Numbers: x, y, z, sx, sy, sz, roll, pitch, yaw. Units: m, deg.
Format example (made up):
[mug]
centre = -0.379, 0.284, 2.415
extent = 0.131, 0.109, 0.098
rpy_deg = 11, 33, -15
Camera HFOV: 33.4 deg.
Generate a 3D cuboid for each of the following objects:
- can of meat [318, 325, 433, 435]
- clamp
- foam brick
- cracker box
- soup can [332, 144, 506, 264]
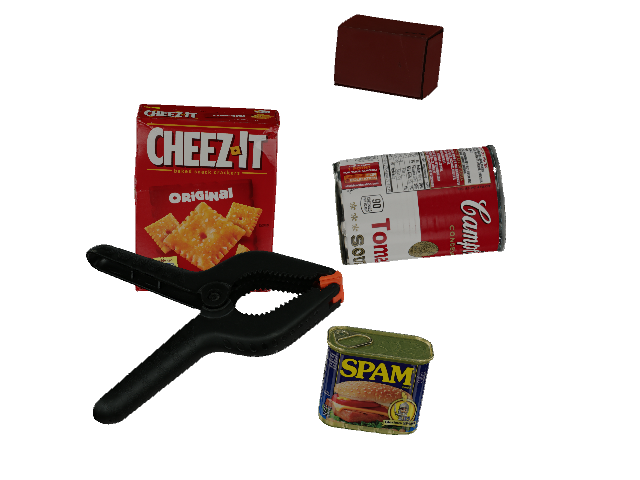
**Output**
[can of meat]
centre = 0.051, 0.135, 1.023
extent = 0.102, 0.084, 0.057
rpy_deg = 8, 18, -1
[clamp]
centre = -0.088, 0.047, 0.844
extent = 0.210, 0.164, 0.036
rpy_deg = -16, -37, -7
[foam brick]
centre = 0.056, -0.151, 0.876
extent = 0.078, 0.051, 0.053
rpy_deg = 13, 25, 18
[cracker box]
centre = -0.135, -0.046, 1.255
extent = 0.164, 0.214, 0.072
rpy_deg = 2, 22, -6
[soup can]
centre = 0.061, -0.022, 0.676
extent = 0.102, 0.068, 0.068
rpy_deg = -6, 0, 2
